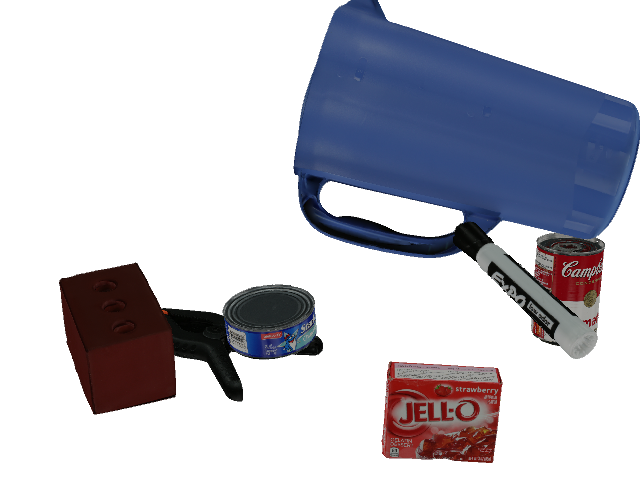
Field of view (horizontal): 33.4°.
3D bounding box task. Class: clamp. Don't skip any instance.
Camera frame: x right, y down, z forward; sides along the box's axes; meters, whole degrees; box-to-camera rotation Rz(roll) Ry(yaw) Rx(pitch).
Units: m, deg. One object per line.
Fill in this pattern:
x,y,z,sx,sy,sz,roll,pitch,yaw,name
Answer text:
-0.124,0.125,1.262,0.210,0.036,0.164,15,23,25,clamp

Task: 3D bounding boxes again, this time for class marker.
0.115,0.025,0.621,0.020,0.020,0.121,0,32,-33,marker

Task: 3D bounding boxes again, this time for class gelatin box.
0.095,0.136,0.842,0.089,0.073,0.030,3,22,2,gelatin box

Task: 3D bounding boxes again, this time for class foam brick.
-0.126,0.060,0.657,0.052,0.051,0.078,-12,36,-22,foam brick

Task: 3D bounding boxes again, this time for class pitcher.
0.104,-0.072,0.804,0.243,0.149,0.145,16,42,3,pitcher

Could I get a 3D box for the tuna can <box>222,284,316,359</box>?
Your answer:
-0.046,0.075,0.991,0.086,0.034,0.086,-5,25,2,tuna can

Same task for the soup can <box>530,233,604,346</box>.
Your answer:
0.253,0.050,1.095,0.068,0.102,0.068,0,17,0,soup can
